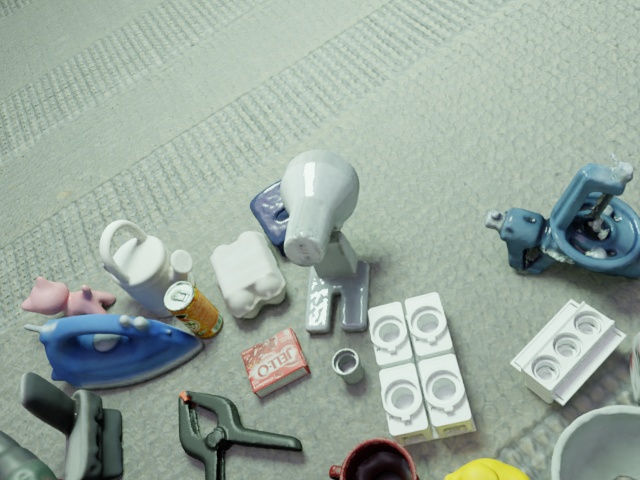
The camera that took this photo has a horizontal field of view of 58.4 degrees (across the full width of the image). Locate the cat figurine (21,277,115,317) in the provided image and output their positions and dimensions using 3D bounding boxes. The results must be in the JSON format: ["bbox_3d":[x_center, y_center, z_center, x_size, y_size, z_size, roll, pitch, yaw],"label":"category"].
[{"bbox_3d":[-0.452,0.104,1.016,0.127,0.118,0.067,-10,53,14],"label":"cat figurine"}]

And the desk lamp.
[{"bbox_3d":[0.008,0.003,0.855,0.117,0.214,0.203,-7,54,16],"label":"desk lamp"}]

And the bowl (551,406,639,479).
[{"bbox_3d":[0.341,0.274,0.627,0.167,0.075,0.167,-10,53,14],"label":"bowl"}]

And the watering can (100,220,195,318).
[{"bbox_3d":[-0.289,0.040,0.952,0.172,0.194,0.101,-17,52,8],"label":"watering can"}]

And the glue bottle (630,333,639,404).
[{"bbox_3d":[0.384,0.127,0.652,0.037,0.173,0.078,-5,55,18],"label":"glue bottle"}]

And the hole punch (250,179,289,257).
[{"bbox_3d":[-0.051,-0.043,0.988,0.109,0.091,0.100,-33,51,-4],"label":"hole punch"}]

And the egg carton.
[{"bbox_3d":[-0.121,0.057,0.957,0.107,0.070,0.150,-29,51,-1],"label":"egg carton"}]

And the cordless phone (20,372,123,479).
[{"bbox_3d":[-0.371,0.278,0.819,0.094,0.185,0.147,-26,51,2],"label":"cordless phone"}]

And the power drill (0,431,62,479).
[{"bbox_3d":[-0.327,0.347,0.738,0.228,0.209,0.076,30,71,34],"label":"power drill"}]

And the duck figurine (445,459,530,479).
[{"bbox_3d":[0.193,0.288,0.665,0.104,0.086,0.077,-8,54,15],"label":"duck figurine"}]

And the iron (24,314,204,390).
[{"bbox_3d":[-0.332,0.156,0.919,0.257,0.142,0.118,-10,53,14],"label":"iron"}]

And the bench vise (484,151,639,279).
[{"bbox_3d":[0.323,-0.020,0.749,0.207,0.220,0.121,-8,54,16],"label":"bench vise"}]
